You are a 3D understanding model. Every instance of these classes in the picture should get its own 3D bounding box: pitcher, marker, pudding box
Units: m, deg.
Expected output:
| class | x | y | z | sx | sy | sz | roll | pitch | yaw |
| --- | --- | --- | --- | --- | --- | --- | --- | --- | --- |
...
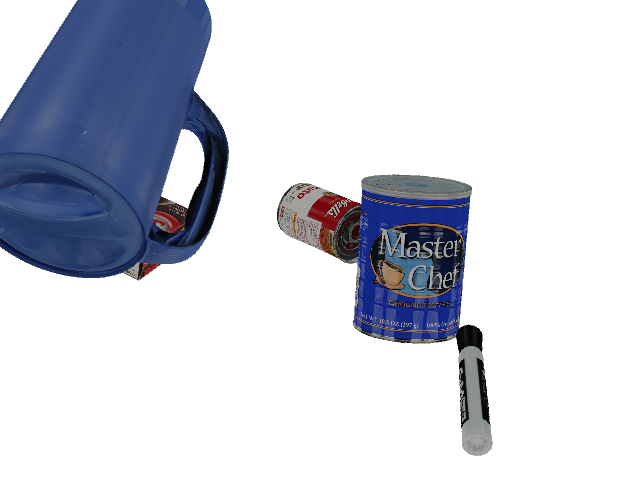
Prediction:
| class | x | y | z | sx | sy | sz | roll | pitch | yaw |
| --- | --- | --- | --- | --- | --- | --- | --- | --- | --- |
| pitcher | -0.153 | -0.097 | 0.813 | 0.145 | 0.242 | 0.149 | -6 | -42 | 24 |
| marker | 0.102 | 0.096 | 0.715 | 0.020 | 0.020 | 0.121 | 0 | 31 | 5 |
| pudding box | -0.185 | -0.016 | 0.989 | 0.114 | 0.039 | 0.089 | 23 | 31 | 18 |

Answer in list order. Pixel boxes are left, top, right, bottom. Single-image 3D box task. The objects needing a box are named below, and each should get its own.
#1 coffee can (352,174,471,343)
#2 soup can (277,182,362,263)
| class | x | y | z | sx | sy | sz | roll | pitch | yaw |
| --- | --- | --- | --- | --- | --- | --- | --- | --- | --- |
| coffee can | 0.085 | 0.015 | 1.002 | 0.103 | 0.140 | 0.103 | 3 | 12 | -1 |
| soup can | 0.007 | -0.021 | 1.220 | 0.068 | 0.068 | 0.102 | 0 | 17 | -44 |
